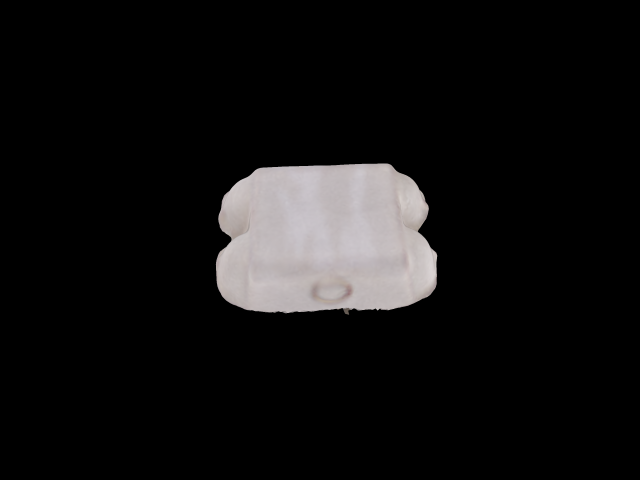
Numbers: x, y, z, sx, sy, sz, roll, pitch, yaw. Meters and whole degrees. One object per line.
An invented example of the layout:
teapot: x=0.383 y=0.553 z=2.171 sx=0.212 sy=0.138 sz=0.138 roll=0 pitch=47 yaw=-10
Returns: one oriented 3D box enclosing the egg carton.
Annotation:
egg carton: x=0.004 y=0.001 z=0.400 sx=0.150 sy=0.069 sz=0.107 roll=-3 pitch=56 yaw=-2
